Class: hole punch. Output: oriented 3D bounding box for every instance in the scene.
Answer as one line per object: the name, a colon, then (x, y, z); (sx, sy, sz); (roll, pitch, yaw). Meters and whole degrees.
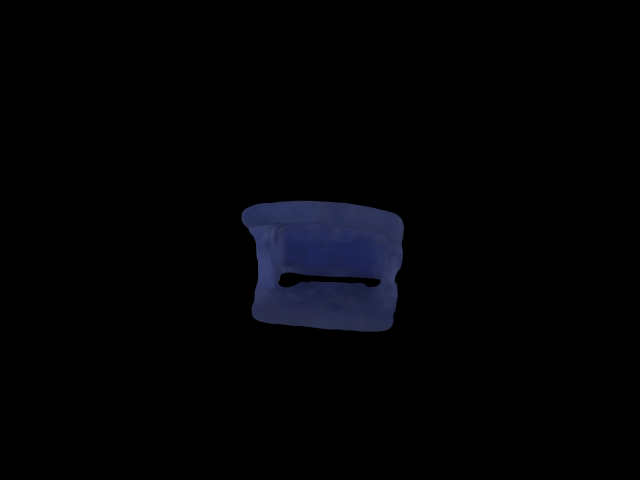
hole punch: (0.004, 0.001, 0.400); (0.108, 0.091, 0.101); (3, 26, 7)
